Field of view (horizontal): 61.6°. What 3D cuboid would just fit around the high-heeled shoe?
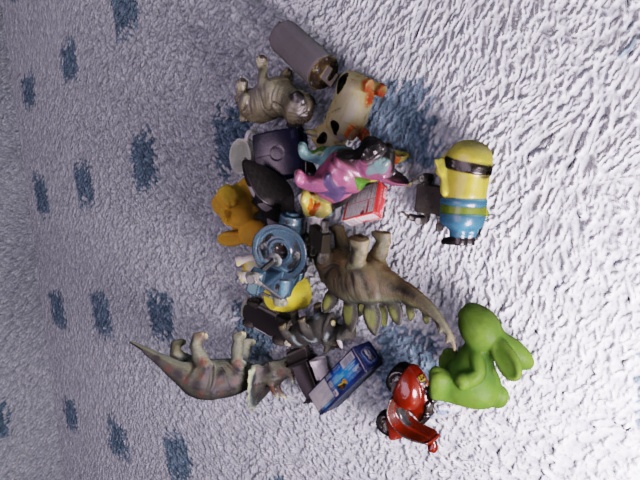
[{"bbox_3d":[-0.112,-0.064,1.230,0.248,0.086,0.145,54,148,-2],"label":"high-heeled shoe"}]

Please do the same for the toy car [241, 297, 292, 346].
[{"bbox_3d":[-0.128,0.202,1.351,0.202,0.056,0.073,20,104,40],"label":"toy car"}]

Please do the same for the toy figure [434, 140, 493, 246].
[{"bbox_3d":[0.249,-0.078,0.913,0.089,0.082,0.180,3,94,33],"label":"toy figure"}]

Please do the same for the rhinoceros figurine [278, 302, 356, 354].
[{"bbox_3d":[-0.006,0.204,1.197,0.190,0.073,0.112,-16,105,40],"label":"rhinoceros figurine"}]

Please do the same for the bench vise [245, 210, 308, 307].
[{"bbox_3d":[-0.096,0.059,1.105,0.129,0.240,0.223,26,114,9],"label":"bench vise"}]

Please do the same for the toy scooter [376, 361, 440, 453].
[{"bbox_3d":[0.184,0.335,1.046,0.135,0.075,0.183,32,121,38],"label":"toy scooter"}]

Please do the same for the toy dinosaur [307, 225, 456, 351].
[{"bbox_3d":[0.091,0.079,1.057,0.472,0.105,0.198,18,113,58],"label":"toy dinosaur"}]

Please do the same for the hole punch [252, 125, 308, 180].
[{"bbox_3d":[-0.088,-0.195,1.226,0.116,0.092,0.142,-7,88,42],"label":"hole punch"}]

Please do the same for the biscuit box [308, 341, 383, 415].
[{"bbox_3d":[0.054,0.304,1.179,0.059,0.063,0.202,56,129,24],"label":"biscuit box"}]

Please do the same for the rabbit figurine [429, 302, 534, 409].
[{"bbox_3d":[0.268,0.195,0.907,0.159,0.121,0.170,15,110,36],"label":"rabbit figurine"}]

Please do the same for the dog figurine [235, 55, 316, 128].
[{"bbox_3d":[-0.102,-0.283,1.169,0.172,0.121,0.191,-57,44,34],"label":"dog figurine"}]

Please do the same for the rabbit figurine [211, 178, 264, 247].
[{"bbox_3d":[-0.196,-0.046,1.340,0.173,0.122,0.162,49,124,4],"label":"rabbit figurine"}]

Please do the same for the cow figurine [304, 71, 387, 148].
[{"bbox_3d":[0.043,-0.244,1.087,0.127,0.085,0.194,38,118,37],"label":"cow figurine"}]

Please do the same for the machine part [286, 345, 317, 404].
[{"bbox_3d":[-0.034,0.318,1.283,0.084,0.039,0.139,-26,77,32],"label":"machine part"}]

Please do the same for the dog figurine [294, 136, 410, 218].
[{"bbox_3d":[0.065,-0.121,1.046,0.219,0.108,0.191,1,143,13],"label":"dog figurine"}]

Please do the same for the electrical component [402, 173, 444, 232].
[{"bbox_3d":[0.197,-0.071,0.989,0.078,0.045,0.102,23,113,42],"label":"electrical component"}]

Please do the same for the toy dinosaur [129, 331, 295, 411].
[{"bbox_3d":[-0.262,0.331,1.339,0.131,0.405,0.192,112,154,-61],"label":"toy dinosaur"}]

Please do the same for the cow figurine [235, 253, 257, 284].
[{"bbox_3d":[-0.143,0.065,1.308,0.098,0.167,0.068,-14,82,3],"label":"cow figurine"}]

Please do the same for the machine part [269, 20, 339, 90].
[{"bbox_3d":[-0.036,-0.392,1.138,0.243,0.079,0.079,51,128,32],"label":"machine part"}]

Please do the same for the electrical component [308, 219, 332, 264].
[{"bbox_3d":[-0.002,-0.003,1.069,0.063,0.021,0.093,42,133,50],"label":"electrical component"}]
